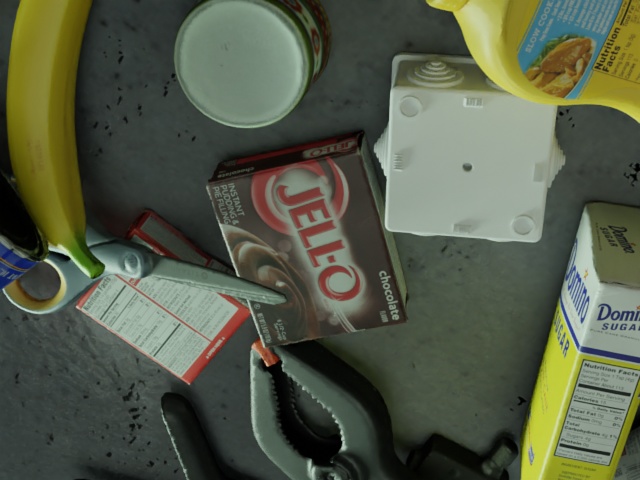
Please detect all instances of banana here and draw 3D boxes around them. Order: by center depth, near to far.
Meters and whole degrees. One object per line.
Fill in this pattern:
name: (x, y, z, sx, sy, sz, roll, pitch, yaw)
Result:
banana: (-0.141, -0.081, 0.582, 0.070, 0.037, 0.198, 8, 105, 25)

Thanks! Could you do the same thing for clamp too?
clamp: (0.009, 0.150, 0.685, 0.165, 0.036, 0.210, -29, 101, 33)
clamp: (-0.089, 0.189, 0.733, 0.120, 0.039, 0.171, -32, 109, 24)

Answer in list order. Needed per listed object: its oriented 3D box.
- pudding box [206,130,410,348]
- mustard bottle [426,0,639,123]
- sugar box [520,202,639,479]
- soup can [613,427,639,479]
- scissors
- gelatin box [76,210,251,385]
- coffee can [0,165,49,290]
pudding box: (-0.004, 0.001, 0.614, 0.090, 0.039, 0.113, -11, 116, 15)
mustard bottle: (0.124, -0.107, 0.493, 0.191, 0.058, 0.096, 13, 112, -16)
sugar box: (0.149, 0.076, 0.598, 0.048, 0.093, 0.176, 8, 119, 5)
soup can: (0.226, 0.131, 0.629, 0.102, 0.068, 0.068, -33, 109, 25)
scissors: (-0.117, 0.026, 0.623, 0.202, 0.016, 0.096, 28, 115, 17)
gelatin box: (-0.093, 0.035, 0.655, 0.089, 0.030, 0.073, 36, 119, -7)
coffee can: (-0.235, 0.011, 0.579, 0.140, 0.103, 0.102, -36, 109, 2)
